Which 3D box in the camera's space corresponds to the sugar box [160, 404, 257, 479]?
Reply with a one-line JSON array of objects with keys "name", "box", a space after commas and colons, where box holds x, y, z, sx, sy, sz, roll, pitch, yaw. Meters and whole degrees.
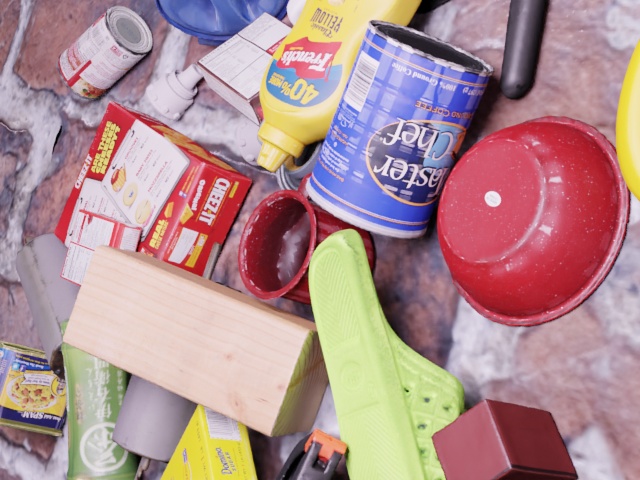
[{"name": "sugar box", "box": [-0.108, 0.231, 0.912, 0.176, 0.048, 0.093, -60, 31, 33]}]

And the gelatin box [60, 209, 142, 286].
[{"name": "gelatin box", "box": [-0.216, 0.013, 1.051, 0.089, 0.030, 0.073, 15, 91, 50]}]

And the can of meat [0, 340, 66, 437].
[{"name": "can of meat", "box": [-0.318, 0.161, 1.161, 0.058, 0.101, 0.084, 9, 81, 49]}]

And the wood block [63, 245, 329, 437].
[{"name": "wood block", "box": [-0.098, 0.082, 0.899, 0.206, 0.090, 0.090, 20, 90, 22]}]

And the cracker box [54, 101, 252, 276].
[{"name": "cracker box", "box": [-0.178, -0.033, 1.105, 0.214, 0.072, 0.164, 34, 101, 48]}]

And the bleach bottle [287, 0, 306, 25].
[{"name": "bleach bottle", "box": [0.000, -0.316, 1.028, 0.103, 0.068, 0.251, -35, 50, 31]}]

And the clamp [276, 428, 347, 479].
[{"name": "clamp", "box": [-0.032, 0.219, 0.825, 0.120, 0.039, 0.172, -83, 18, -51]}]

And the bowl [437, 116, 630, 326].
[{"name": "bowl", "box": [0.139, -0.021, 0.774, 0.162, 0.055, 0.162, -19, 63, 41]}]

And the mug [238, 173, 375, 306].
[{"name": "mug", "box": [-0.006, 0.001, 0.900, 0.093, 0.081, 0.117, 6, 80, 48]}]

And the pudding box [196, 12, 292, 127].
[{"name": "pudding box", "box": [-0.054, -0.164, 1.017, 0.090, 0.039, 0.114, -39, 41, -9]}]

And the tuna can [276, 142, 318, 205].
[{"name": "tuna can", "box": [0.001, -0.072, 0.955, 0.086, 0.033, 0.086, -19, 62, 41]}]

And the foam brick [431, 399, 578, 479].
[{"name": "foam brick", "box": [0.123, 0.145, 0.713, 0.053, 0.078, 0.051, -40, 51, 30]}]

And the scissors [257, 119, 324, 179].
[{"name": "scissors", "box": [0.023, -0.126, 0.916, 0.202, 0.016, 0.096, -34, 53, 29]}]

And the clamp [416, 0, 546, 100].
[{"name": "clamp", "box": [0.165, -0.223, 0.834, 0.210, 0.036, 0.165, -52, 46, 25]}]

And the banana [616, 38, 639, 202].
[{"name": "banana", "box": [0.236, -0.100, 0.717, 0.070, 0.037, 0.198, 4, 79, 29]}]

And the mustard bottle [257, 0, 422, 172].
[{"name": "mustard bottle", "box": [0.002, -0.143, 0.889, 0.096, 0.058, 0.191, 32, 94, 37]}]

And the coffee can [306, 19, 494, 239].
[{"name": "coffee can", "box": [0.060, -0.086, 0.827, 0.103, 0.102, 0.140, 43, 119, 46]}]

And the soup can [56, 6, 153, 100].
[{"name": "soup can", "box": [-0.254, -0.220, 1.257, 0.102, 0.068, 0.068, -33, 54, 34]}]

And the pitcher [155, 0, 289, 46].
[{"name": "pitcher", "box": [-0.104, -0.332, 1.106, 0.149, 0.144, 0.243, -19, 58, 28]}]
